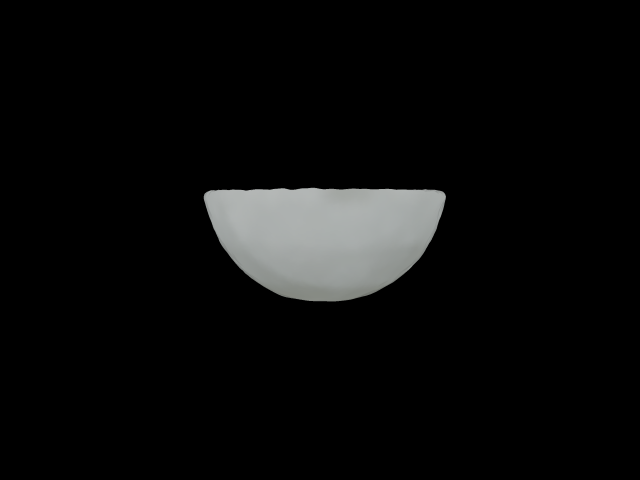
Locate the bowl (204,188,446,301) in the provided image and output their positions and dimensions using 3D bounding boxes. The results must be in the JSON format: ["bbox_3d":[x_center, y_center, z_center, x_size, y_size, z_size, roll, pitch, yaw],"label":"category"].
[{"bbox_3d":[0.004,0.001,0.400,0.167,0.075,0.167,0,4,0],"label":"bowl"}]
